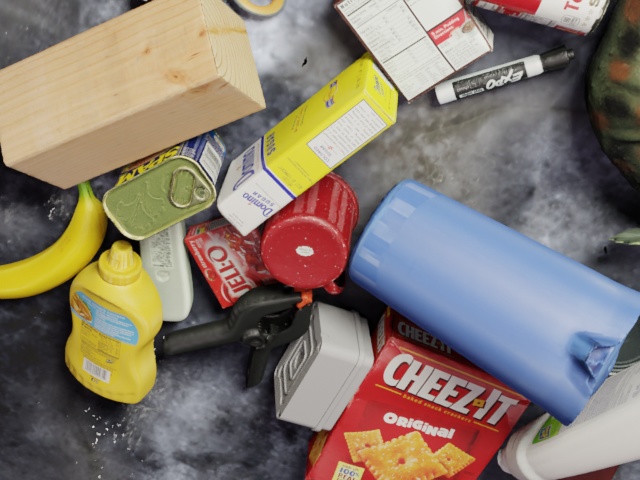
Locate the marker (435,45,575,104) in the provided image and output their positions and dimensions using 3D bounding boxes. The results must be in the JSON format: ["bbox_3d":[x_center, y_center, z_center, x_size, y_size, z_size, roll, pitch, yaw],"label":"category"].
[{"bbox_3d":[0.159,-0.143,0.921,0.121,0.020,0.020,-15,119,15],"label":"marker"}]

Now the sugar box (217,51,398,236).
[{"bbox_3d":[-0.012,-0.085,0.933,0.176,0.093,0.048,-34,112,23],"label":"sugar box"}]

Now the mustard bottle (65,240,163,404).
[{"bbox_3d":[-0.203,0.075,1.056,0.096,0.058,0.192,28,134,14],"label":"mustard bottle"}]

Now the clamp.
[{"bbox_3d":[-0.061,0.095,1.068,0.172,0.039,0.120,-28,140,30],"label":"clamp"}]

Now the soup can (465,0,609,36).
[{"bbox_3d":[0.175,-0.208,0.849,0.102,0.068,0.069,15,123,-4],"label":"soup can"}]

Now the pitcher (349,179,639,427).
[{"bbox_3d":[0.153,0.049,0.958,0.243,0.144,0.149,31,140,11],"label":"pitcher"}]

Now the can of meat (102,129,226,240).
[{"bbox_3d":[-0.138,-0.057,0.969,0.102,0.084,0.057,-25,116,20],"label":"can of meat"}]

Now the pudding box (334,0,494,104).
[{"bbox_3d":[0.079,-0.184,0.893,0.090,0.039,0.113,-30,113,24],"label":"pudding box"}]

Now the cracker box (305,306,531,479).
[{"bbox_3d":[0.100,0.187,1.105,0.164,0.072,0.214,22,122,-9],"label":"cracker box"}]

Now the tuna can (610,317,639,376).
[{"bbox_3d":[0.293,0.090,1.045,0.086,0.033,0.086,3,122,4],"label":"tuna can"}]

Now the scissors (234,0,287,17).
[{"bbox_3d":[-0.099,-0.248,0.885,0.201,0.016,0.096,15,123,-3],"label":"scissors"}]

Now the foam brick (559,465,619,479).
[{"bbox_3d":[0.268,0.221,1.120,0.078,0.053,0.051,12,123,0],"label":"foam brick"}]

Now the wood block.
[{"bbox_3d":[-0.164,-0.127,0.907,0.206,0.090,0.090,-20,161,18],"label":"wood block"}]

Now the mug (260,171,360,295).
[{"bbox_3d":[-0.007,0.001,0.993,0.093,0.081,0.117,-18,119,16],"label":"mug"}]

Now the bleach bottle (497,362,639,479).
[{"bbox_3d":[0.257,0.173,0.998,0.068,0.102,0.251,49,142,-2],"label":"bleach bottle"}]

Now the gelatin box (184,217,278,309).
[{"bbox_3d":[-0.080,0.018,1.043,0.073,0.030,0.089,-17,119,16],"label":"gelatin box"}]

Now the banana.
[{"bbox_3d":[-0.272,0.014,1.061,0.198,0.037,0.069,-37,91,24],"label":"banana"}]
